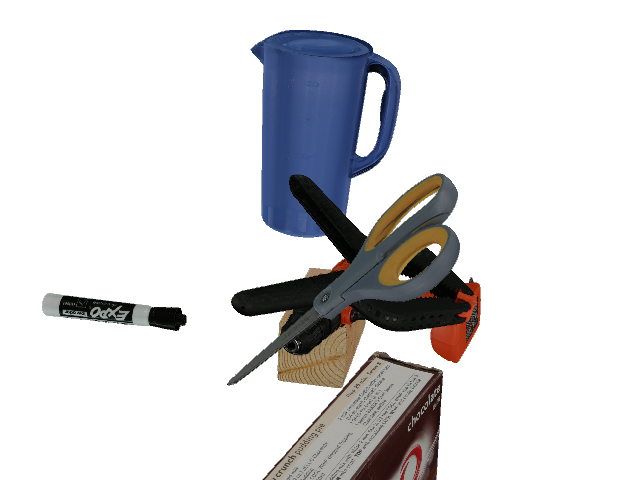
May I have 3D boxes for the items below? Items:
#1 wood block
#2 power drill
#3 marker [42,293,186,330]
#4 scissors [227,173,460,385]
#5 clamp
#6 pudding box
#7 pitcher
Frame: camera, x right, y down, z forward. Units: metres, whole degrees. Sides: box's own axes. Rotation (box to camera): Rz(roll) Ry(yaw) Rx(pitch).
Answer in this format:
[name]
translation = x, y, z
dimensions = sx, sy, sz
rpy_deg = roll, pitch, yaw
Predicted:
[wood block]
translation = 0.007, 0.117, 1.484
dimensions = 0.091, 0.090, 0.206
rpy_deg = 6, 19, 9
[power drill]
translation = 0.068, 0.080, 1.147
dimensions = 0.188, 0.057, 0.184
rpy_deg = 9, 29, 22
[marker]
translation = -0.167, 0.058, 0.867
dimensions = 0.121, 0.020, 0.020
rpy_deg = 5, 1, 13
[scissors]
translation = 0.016, 0.042, 0.662
dimensions = 0.016, 0.202, 0.096
rpy_deg = 38, 10, -26
[clamp]
translation = 0.033, 0.035, 0.957
dimensions = 0.210, 0.164, 0.036
rpy_deg = 24, -36, 10
[pudding box]
translation = 0.013, 0.115, 0.457
dimensions = 0.039, 0.090, 0.113
rpy_deg = 16, 35, 24
[pitcher]
translation = -0.002, -0.130, 1.317
dimensions = 0.144, 0.243, 0.149
rpy_deg = -9, 27, -29
